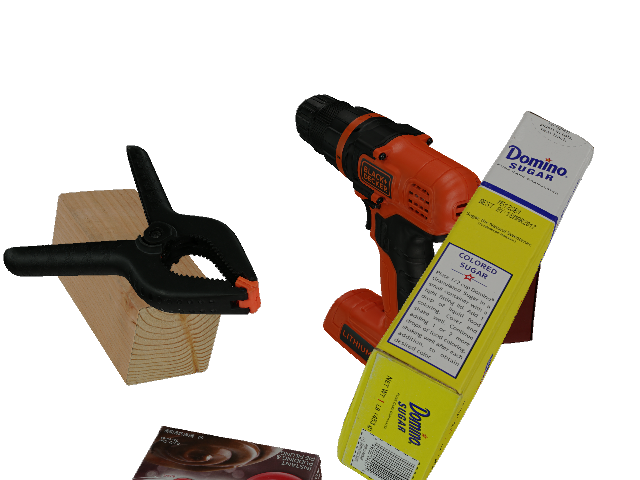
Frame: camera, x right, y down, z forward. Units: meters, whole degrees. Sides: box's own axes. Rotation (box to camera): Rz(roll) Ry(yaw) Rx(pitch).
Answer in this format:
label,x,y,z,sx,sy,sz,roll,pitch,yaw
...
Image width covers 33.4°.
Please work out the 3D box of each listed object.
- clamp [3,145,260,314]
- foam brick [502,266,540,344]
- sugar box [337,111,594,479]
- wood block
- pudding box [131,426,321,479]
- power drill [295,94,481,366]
label,x,y,z,sx,sy,sz,roll,pitch,yaw
clamp,-0.132,-0.002,0.879,0.210,0.164,0.036,19,-38,20
foam brick,0.163,0.050,0.980,0.051,0.078,0.053,-6,19,-23
sugar box,0.071,0.027,0.498,0.048,0.093,0.176,29,51,13
wood block,-0.189,0.039,1.065,0.090,0.091,0.206,-6,35,-35
pudding box,-0.064,0.167,0.673,0.113,0.039,0.090,6,30,12
power drill,0.040,-0.002,0.790,0.057,0.188,0.185,-19,36,-28
